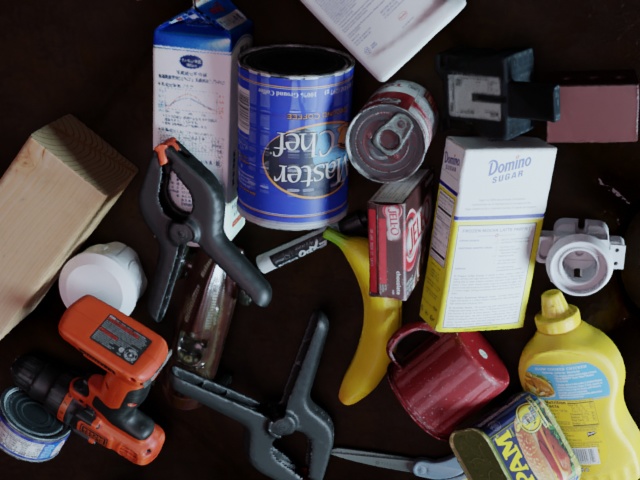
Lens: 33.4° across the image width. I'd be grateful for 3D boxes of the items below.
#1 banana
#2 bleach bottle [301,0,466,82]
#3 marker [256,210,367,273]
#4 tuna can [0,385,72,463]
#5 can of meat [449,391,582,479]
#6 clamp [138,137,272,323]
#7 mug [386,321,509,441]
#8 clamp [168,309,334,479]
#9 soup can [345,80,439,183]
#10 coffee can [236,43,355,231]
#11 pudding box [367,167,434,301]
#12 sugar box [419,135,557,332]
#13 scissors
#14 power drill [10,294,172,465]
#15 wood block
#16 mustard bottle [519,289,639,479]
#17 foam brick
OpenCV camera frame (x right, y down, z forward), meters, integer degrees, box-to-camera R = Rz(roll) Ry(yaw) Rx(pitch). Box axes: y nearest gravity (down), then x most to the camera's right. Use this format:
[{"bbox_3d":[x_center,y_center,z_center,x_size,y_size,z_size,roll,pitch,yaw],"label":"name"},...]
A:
[{"bbox_3d":[0.046,0.075,1.032,0.070,0.037,0.198,5,115,22],"label":"banana"},{"bbox_3d":[0.003,-0.257,0.903,0.251,0.068,0.103,47,117,-4],"label":"bleach bottle"},{"bbox_3d":[-0.007,0.001,1.027,0.121,0.020,0.020,-24,103,21],"label":"marker"},{"bbox_3d":[-0.309,0.194,1.138,0.086,0.086,0.034,34,113,-1],"label":"tuna can"},{"bbox_3d":[0.181,0.201,0.982,0.102,0.083,0.058,62,148,2],"label":"can of meat"},{"bbox_3d":[-0.125,-0.003,0.959,0.120,0.039,0.171,-19,101,13],"label":"clamp"},{"bbox_3d":[0.115,0.121,1.005,0.117,0.093,0.082,43,109,-13],"label":"mug"},{"bbox_3d":[-0.052,0.178,1.073,0.164,0.036,0.210,-15,119,-3],"label":"clamp"},{"bbox_3d":[0.065,-0.097,0.927,0.068,0.102,0.068,5,112,12],"label":"soup can"},{"bbox_3d":[-0.023,-0.093,0.945,0.103,0.102,0.140,7,115,11],"label":"coffee can"},{"bbox_3d":[0.073,-0.008,0.953,0.039,0.113,0.090,5,112,16],"label":"pudding box"},{"bbox_3d":[0.148,-0.005,0.955,0.093,0.048,0.176,-2,111,-21],"label":"sugar box"},{"bbox_3d":[0.118,0.218,1.082,0.202,0.016,0.096,22,113,4],"label":"scissors"},{"bbox_3d":[-0.231,0.136,1.081,0.184,0.057,0.188,29,141,5],"label":"power drill"},{"bbox_3d":[-0.282,-0.012,1.051,0.091,0.090,0.206,39,114,-4],"label":"wood block"},{"bbox_3d":[0.238,0.136,0.997,0.096,0.058,0.191,-7,109,34],"label":"mustard bottle"},{"bbox_3d":[0.231,-0.114,0.907,0.078,0.053,0.051,1,110,13],"label":"foam brick"}]
